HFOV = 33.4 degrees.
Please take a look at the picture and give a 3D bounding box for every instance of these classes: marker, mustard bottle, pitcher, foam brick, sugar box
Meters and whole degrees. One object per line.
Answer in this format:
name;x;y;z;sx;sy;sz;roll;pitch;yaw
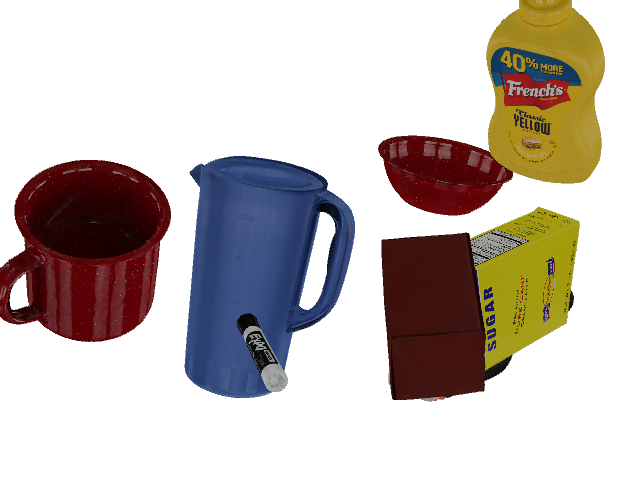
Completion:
marker;-0.050;0.091;0.896;0.020;0.020;0.121;0;20;-16
mustard bottle;0.186;-0.137;0.884;0.096;0.191;0.058;21;53;28
pitcher;-0.066;0.040;1.124;0.144;0.243;0.149;2;18;-26
foam brick;0.062;0.041;0.591;0.051;0.053;0.078;-4;44;3
sugar box;0.123;0.044;0.787;0.048;0.093;0.175;20;30;38

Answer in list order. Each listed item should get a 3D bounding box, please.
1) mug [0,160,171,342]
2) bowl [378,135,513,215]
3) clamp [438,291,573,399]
mug;-0.152;0.015;0.665;0.093;0.082;0.117;37;48;23
bowl;0.143;-0.073;1.265;0.162;0.055;0.162;8;24;-4
clamp;0.129;0.078;0.997;0.165;0.036;0.209;14;31;25
